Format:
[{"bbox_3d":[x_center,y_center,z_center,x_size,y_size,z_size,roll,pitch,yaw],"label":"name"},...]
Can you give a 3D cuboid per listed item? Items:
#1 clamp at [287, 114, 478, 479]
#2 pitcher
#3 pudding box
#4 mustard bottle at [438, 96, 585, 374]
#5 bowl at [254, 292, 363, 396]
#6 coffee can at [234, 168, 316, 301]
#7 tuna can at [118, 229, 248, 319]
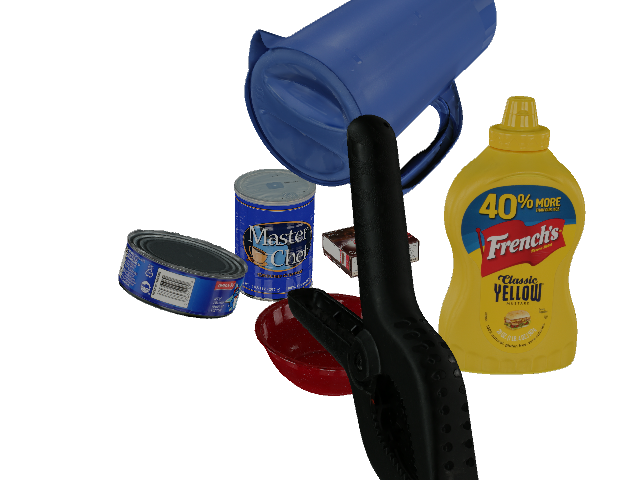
[{"bbox_3d":[0.036,0.050,0.550,0.036,0.165,0.210,-6,47,-21],"label":"clamp"},{"bbox_3d":[0.062,-0.155,0.963,0.145,0.149,0.242,19,45,35],"label":"pitcher"},{"bbox_3d":[0.071,0.010,1.517,0.113,0.039,0.090,-15,27,-22],"label":"pudding box"},{"bbox_3d":[0.134,-0.004,0.743,0.096,0.192,0.058,0,16,-2],"label":"mustard bottle"},{"bbox_3d":[0.011,0.115,1.117,0.162,0.055,0.162,3,25,-1],"label":"bowl"},{"bbox_3d":[-0.059,-0.008,1.361,0.103,0.140,0.103,2,26,-1],"label":"coffee can"},{"bbox_3d":[-0.096,0.023,0.739,0.086,0.034,0.086,17,12,-4],"label":"tuna can"}]
